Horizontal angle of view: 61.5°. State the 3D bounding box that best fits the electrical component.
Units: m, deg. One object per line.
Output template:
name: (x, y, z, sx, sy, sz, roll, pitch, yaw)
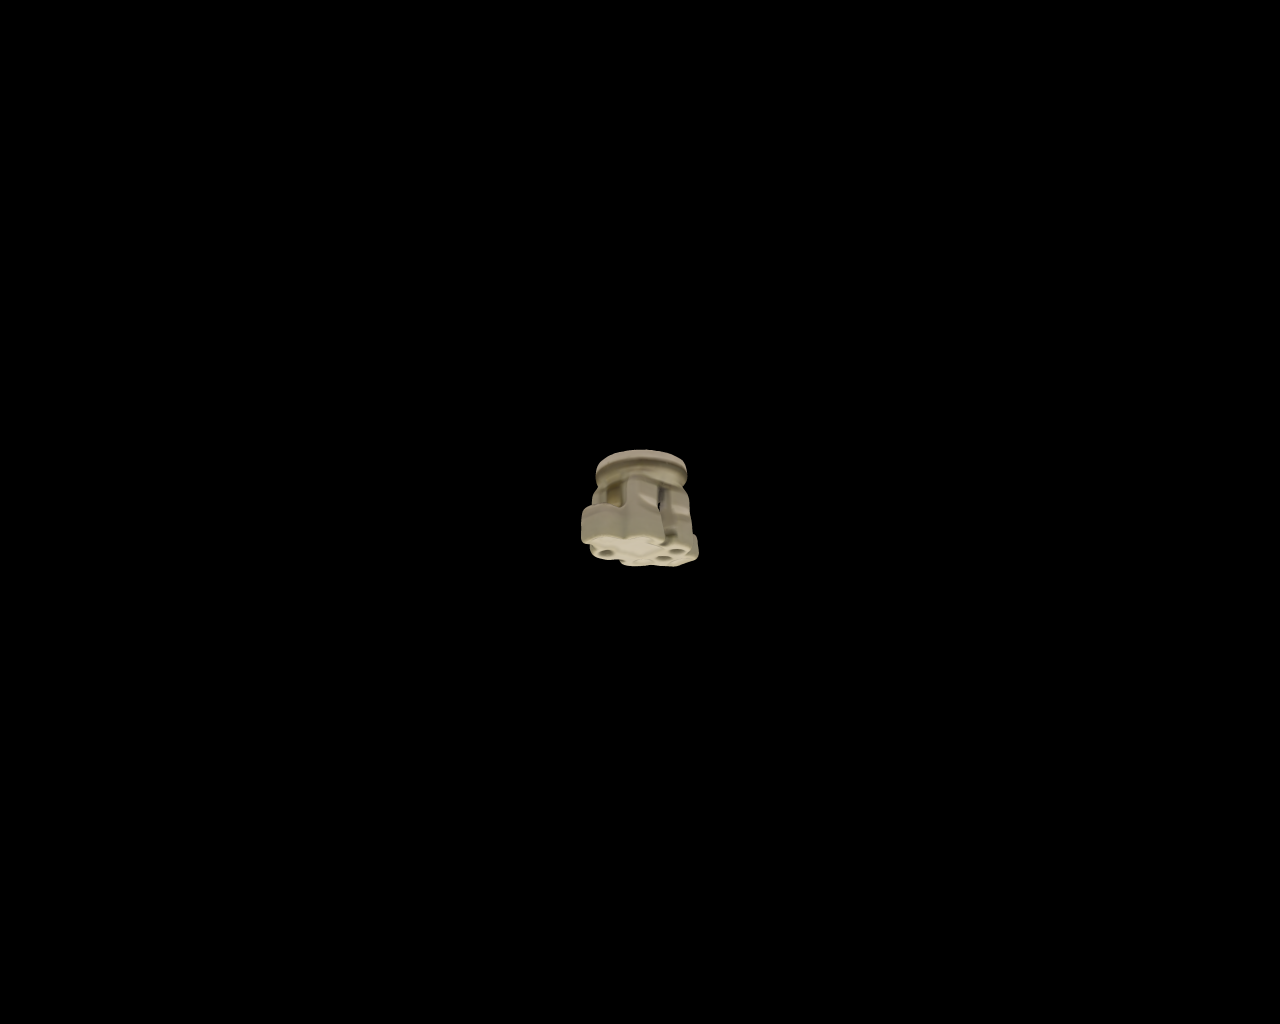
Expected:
electrical component: (0.001, -0.003, 0.650, 0.078, 0.057, 0.058, 17, -27, -38)
